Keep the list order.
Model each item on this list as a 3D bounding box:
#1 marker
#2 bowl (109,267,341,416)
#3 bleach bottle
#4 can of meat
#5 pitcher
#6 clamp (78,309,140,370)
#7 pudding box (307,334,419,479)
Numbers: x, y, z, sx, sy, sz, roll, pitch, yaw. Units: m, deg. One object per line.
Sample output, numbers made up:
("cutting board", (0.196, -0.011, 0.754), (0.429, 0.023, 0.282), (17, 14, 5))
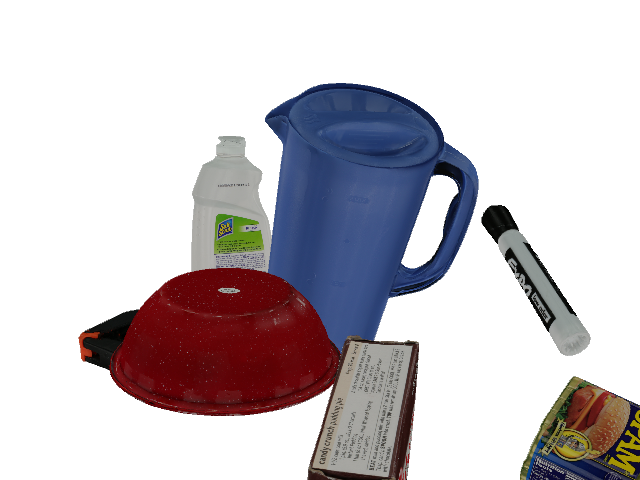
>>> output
("marker", (0.125, 0.019, 0.635), (0.020, 0.020, 0.121), (0, 40, -20))
("bowl", (-0.064, 0.059, 0.733), (0.162, 0.055, 0.162), (1, 18, -1))
("bleach bottle", (-0.090, 0.013, 1.159), (0.102, 0.251, 0.068), (-6, 15, -29))
("can of meat", (0.207, 0.156, 0.792), (0.084, 0.057, 0.101), (24, 41, 24))
("pitcher", (0.028, -0.003, 0.942), (0.144, 0.243, 0.149), (-14, 43, -31))
("clamp", (-0.130, 0.085, 0.978), (0.171, 0.039, 0.120), (4, 27, -2))
("pudding box", (0.018, 0.106, 0.464), (0.039, 0.090, 0.113), (6, 24, 5))
